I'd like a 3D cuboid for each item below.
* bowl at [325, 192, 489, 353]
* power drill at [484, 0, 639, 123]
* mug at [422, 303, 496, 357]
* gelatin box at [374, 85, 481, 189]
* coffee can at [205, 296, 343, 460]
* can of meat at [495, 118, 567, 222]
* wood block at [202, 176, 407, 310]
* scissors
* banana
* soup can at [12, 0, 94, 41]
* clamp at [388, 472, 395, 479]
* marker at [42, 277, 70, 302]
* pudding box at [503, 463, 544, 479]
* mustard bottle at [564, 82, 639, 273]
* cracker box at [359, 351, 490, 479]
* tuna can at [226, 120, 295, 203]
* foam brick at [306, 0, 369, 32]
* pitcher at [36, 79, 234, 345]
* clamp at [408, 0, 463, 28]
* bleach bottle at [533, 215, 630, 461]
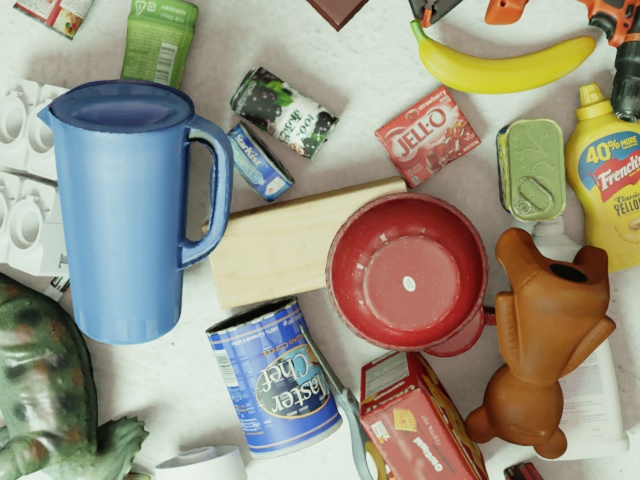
[{"bbox_3d":[0.086,0.037,1.028,0.162,0.055,0.162,0,99,0],"label":"bowl"},{"bbox_3d":[0.265,-0.225,1.070,0.187,0.057,0.184,19,75,-5],"label":"power drill"},{"bbox_3d":[0.138,0.077,1.107,0.117,0.081,0.093,7,95,0],"label":"mug"},{"bbox_3d":[0.112,-0.107,1.117,0.089,0.030,0.073,-34,93,3],"label":"gelatin box"},{"bbox_3d":[-0.047,0.142,1.106,0.103,0.103,0.140,-20,94,3],"label":"coffee can"},{"bbox_3d":[0.213,-0.072,1.092,0.057,0.084,0.102,-4,95,1],"label":"can of meat"},{"bbox_3d":[-0.007,0.001,1.099,0.206,0.091,0.090,-12,96,2],"label":"wood block"},{"bbox_3d":[0.028,0.181,1.089,0.016,0.096,0.201,-20,128,27],"label":"scissors"},{"bbox_3d":[0.186,-0.183,1.097,0.197,0.037,0.070,4,112,-9],"label":"banana"},{"bbox_3d":[-0.261,-0.265,1.092,0.068,0.068,0.102,29,94,-2],"label":"soup can"},{"bbox_3d":[0.074,0.338,1.154,0.120,0.039,0.171,-11,91,-3],"label":"clamp"},{"bbox_3d":[-0.254,0.016,1.141,0.020,0.020,0.121,38,95,-2],"label":"marker"},{"bbox_3d":[0.229,0.301,1.121,0.039,0.090,0.113,-17,95,2],"label":"pudding box"},{"bbox_3d":[0.304,-0.069,1.103,0.096,0.058,0.191,-18,94,1],"label":"mustard bottle"},{"bbox_3d":[0.108,0.202,1.052,0.072,0.213,0.164,-31,94,5],"label":"cracker box"},{"bbox_3d":[-0.065,-0.080,1.096,0.034,0.086,0.086,-40,93,6],"label":"tuna can"},{"bbox_3d":[0.027,-0.262,1.095,0.078,0.051,0.053,-45,92,4],"label":"foam brick"},{"bbox_3d":[-0.177,-0.022,1.027,0.144,0.149,0.243,-16,124,-31],"label":"pitcher"},{"bbox_3d":[0.145,-0.320,1.095,0.164,0.036,0.210,9,97,0],"label":"clamp"},{"bbox_3d":[0.260,0.099,1.118,0.102,0.068,0.251,-6,93,2],"label":"bleach bottle"}]
